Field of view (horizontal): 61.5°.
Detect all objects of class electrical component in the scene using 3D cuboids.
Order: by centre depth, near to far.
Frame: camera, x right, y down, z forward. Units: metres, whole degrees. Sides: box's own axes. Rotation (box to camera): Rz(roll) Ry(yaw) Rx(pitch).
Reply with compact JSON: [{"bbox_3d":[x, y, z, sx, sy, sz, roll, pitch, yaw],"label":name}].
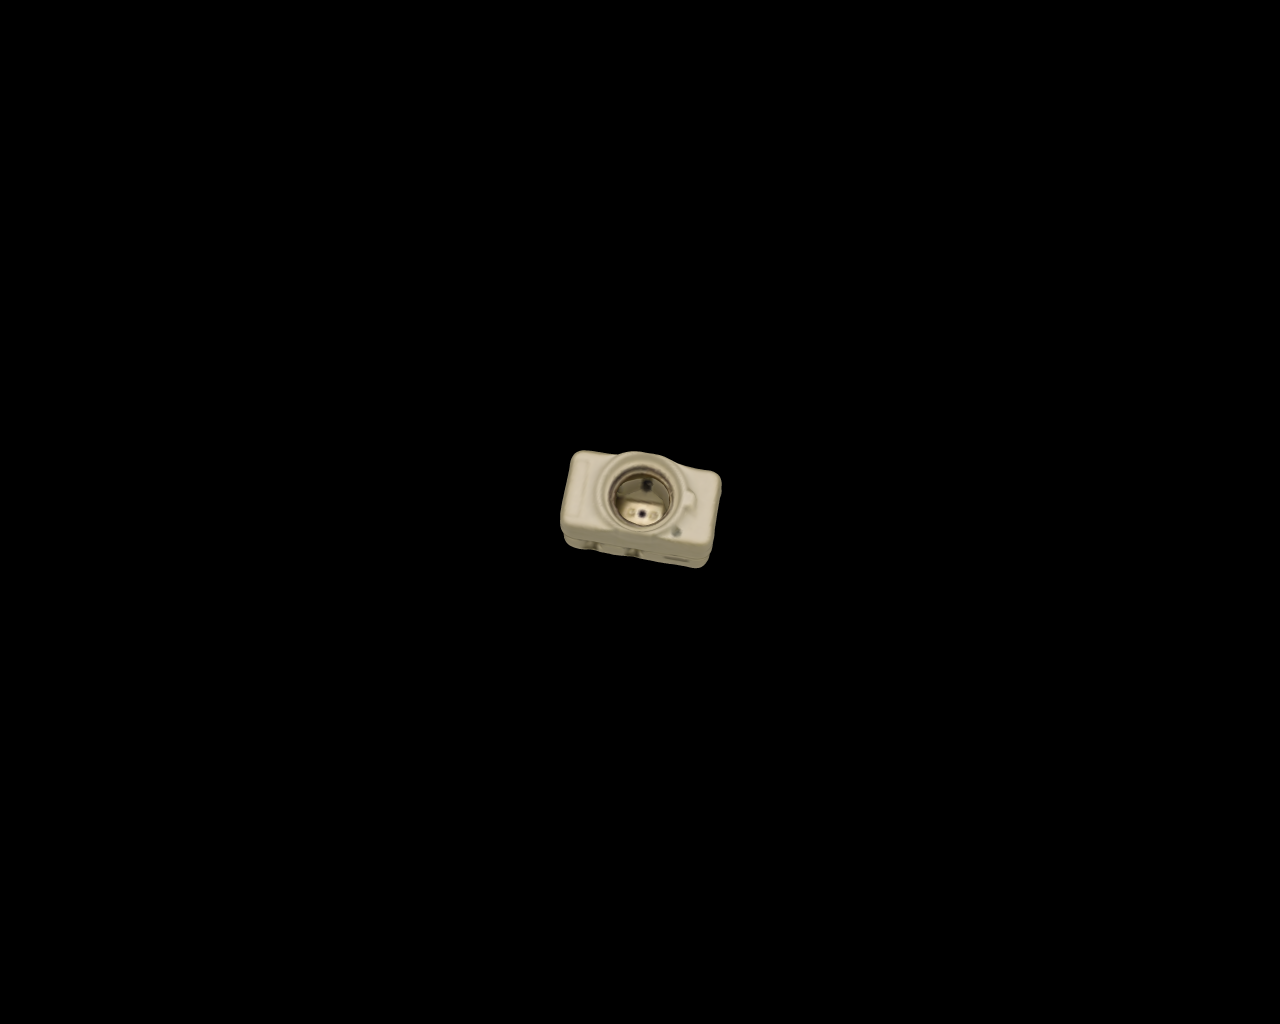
[{"bbox_3d":[0.001,-0.003,0.650,0.089,0.050,0.055,10,-19,3],"label":"electrical component"}]
